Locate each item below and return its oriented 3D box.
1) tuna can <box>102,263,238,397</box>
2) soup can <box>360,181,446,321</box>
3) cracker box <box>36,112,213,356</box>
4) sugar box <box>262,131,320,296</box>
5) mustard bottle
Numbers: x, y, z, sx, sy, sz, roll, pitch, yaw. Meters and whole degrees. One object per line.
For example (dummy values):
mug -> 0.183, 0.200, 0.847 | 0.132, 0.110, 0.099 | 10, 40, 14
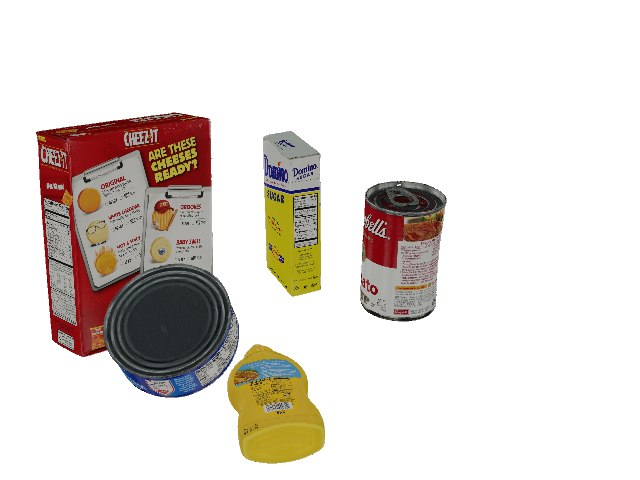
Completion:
tuna can -> -0.098, 0.060, 0.708 | 0.086, 0.086, 0.034 | 0, -34, 11
soup can -> 0.069, 0.009, 0.907 | 0.068, 0.102, 0.068 | 2, 26, -1
cracker box -> -0.189, -0.011, 1.058 | 0.163, 0.214, 0.072 | -15, 21, -42
sugar box -> -0.034, -0.032, 1.271 | 0.048, 0.176, 0.093 | -13, 26, -20
mustard bottle -> -0.060, 0.182, 1.262 | 0.096, 0.058, 0.192 | -8, 29, -10
